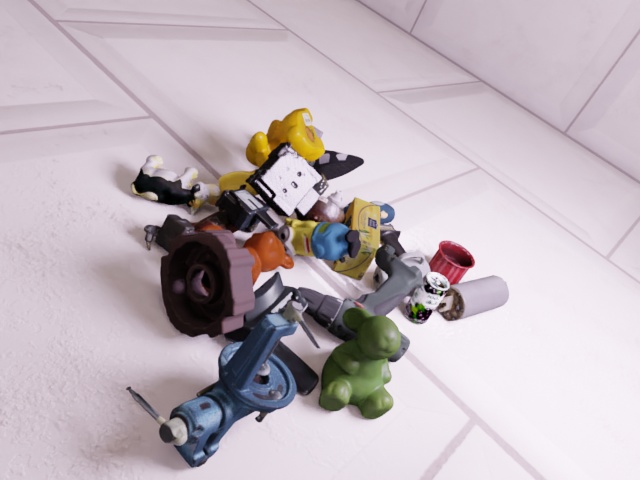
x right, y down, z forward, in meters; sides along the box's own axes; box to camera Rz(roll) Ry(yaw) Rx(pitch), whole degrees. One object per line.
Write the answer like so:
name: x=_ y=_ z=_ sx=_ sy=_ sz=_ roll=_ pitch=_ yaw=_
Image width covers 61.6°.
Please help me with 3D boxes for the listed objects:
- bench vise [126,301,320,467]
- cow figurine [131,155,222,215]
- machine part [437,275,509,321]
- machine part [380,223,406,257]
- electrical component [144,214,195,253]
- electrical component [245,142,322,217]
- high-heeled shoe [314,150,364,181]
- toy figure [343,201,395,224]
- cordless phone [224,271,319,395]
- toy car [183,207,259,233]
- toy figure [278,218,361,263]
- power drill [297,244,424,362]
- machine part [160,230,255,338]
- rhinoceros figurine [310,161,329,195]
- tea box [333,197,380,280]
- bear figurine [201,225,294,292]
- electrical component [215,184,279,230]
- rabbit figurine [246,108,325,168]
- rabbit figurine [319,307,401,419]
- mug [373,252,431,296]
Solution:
bench vise: x=-0.104 y=0.179 z=0.711 sx=0.223 sy=0.240 sz=0.129 roll=8 pitch=32 yaw=-51
cow figurine: x=-0.288 y=-0.101 z=1.084 sx=0.167 sy=0.068 sz=0.098 roll=20 pitch=41 yaw=-2
machine part: x=0.339 y=0.127 z=1.183 sx=0.243 sy=0.079 sz=0.079 roll=-7 pitch=47 yaw=-40
machine part: x=0.176 y=0.008 z=1.269 sx=0.084 sy=0.039 sz=0.139 roll=6 pitch=37 yaw=-40
electrical component: x=-0.269 y=-0.002 z=0.971 sx=0.102 sy=0.078 sz=0.045 roll=40 pitch=18 yaw=20
electrical component: x=-0.064 y=-0.114 z=1.091 sx=0.134 sy=0.115 sz=0.058 roll=44 pitch=-13 yaw=-25
high-heeled shoe: x=-0.019 y=-0.230 z=1.384 sx=0.249 sy=0.086 sz=0.145 roll=-8 pitch=65 yaw=-13
toy figure: x=0.112 y=-0.067 z=1.307 sx=0.154 sy=0.064 sz=0.058 roll=3 pitch=70 yaw=-35
cordless phone: x=-0.055 y=0.158 z=0.903 sx=0.184 sy=0.088 sz=0.146 roll=43 pitch=40 yaw=6
toy car: x=-0.199 y=-0.032 z=1.068 sx=0.089 sy=0.053 sz=0.202 roll=34 pitch=37 yaw=16
toy figure: x=-0.002 y=0.001 z=1.082 sx=0.180 sy=0.082 sz=0.089 roll=4 pitch=-2 yaw=30
power drill: x=0.089 y=0.103 z=1.011 sx=0.232 sy=0.086 sz=0.207 roll=37 pitch=53 yaw=6
machine part: x=-0.178 y=0.067 z=0.845 sx=0.179 sy=0.179 sz=0.056 roll=44 pitch=25 yaw=24
rhinoceros figurine: x=-0.061 y=-0.169 z=1.294 sx=0.190 sy=0.112 sz=0.073 roll=52 pitch=3 yaw=11
tea box: x=0.082 y=-0.006 z=1.173 sx=0.068 sy=0.098 sz=0.170 roll=22 pitch=33 yaw=-7
bear figurine: x=-0.126 y=0.025 z=0.978 sx=0.120 sy=0.131 sz=0.196 roll=45 pitch=45 yaw=18
electrical component: x=-0.137 y=-0.053 z=1.056 sx=0.119 sy=0.047 sz=0.075 roll=43 pitch=30 yaw=9
rabbit figurine: x=-0.096 y=-0.205 z=1.204 sx=0.121 sy=0.173 sz=0.162 roll=67 pitch=28 yaw=-16
rabbit figurine: x=0.083 y=0.182 z=0.866 sx=0.121 sy=0.170 sz=0.159 roll=21 pitch=36 yaw=-9
mug: x=0.172 y=0.072 z=1.129 sx=0.107 sy=0.109 sz=0.081 roll=-3 pitch=46 yaw=-16
